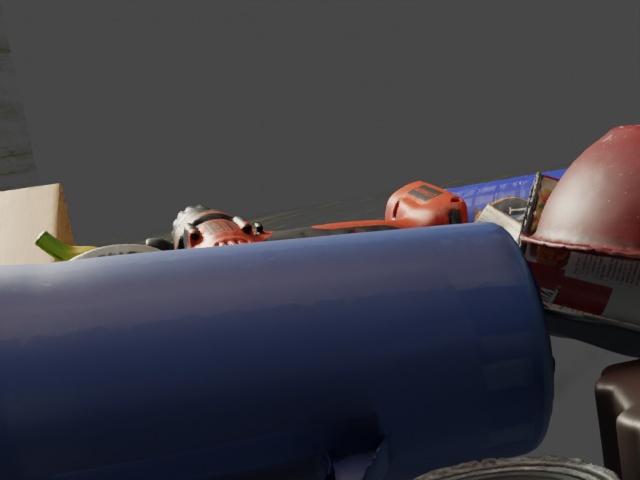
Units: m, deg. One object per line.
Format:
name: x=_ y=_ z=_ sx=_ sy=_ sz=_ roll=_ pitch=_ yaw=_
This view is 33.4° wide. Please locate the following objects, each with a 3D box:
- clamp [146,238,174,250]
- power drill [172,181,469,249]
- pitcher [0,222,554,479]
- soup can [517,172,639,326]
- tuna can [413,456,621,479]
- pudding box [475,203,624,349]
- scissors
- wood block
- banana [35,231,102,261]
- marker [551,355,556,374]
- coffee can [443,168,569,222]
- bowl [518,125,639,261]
clamp: x=-0.140 y=0.028 z=0.990 sx=0.120 sy=0.039 sz=0.171 roll=-13 pitch=-12 yaw=31
power drill: x=-0.005 y=0.001 z=0.732 sx=0.187 sy=0.057 sz=0.184 roll=-10 pitch=16 yaw=-13
pitcher: x=-0.024 y=0.067 z=0.473 sx=0.242 sy=0.149 sz=0.145 roll=-8 pitch=-12 yaw=-4
soup can: x=0.158 y=0.008 z=0.574 sx=0.102 sy=0.068 sz=0.068 roll=15 pitch=10 yaw=8
tuna can: x=0.058 y=0.100 z=0.347 sx=0.086 sy=0.034 sz=0.086 roll=-11 pitch=5 yaw=1
pudding box: x=0.146 y=0.020 z=0.699 sx=0.090 sy=0.039 sz=0.113 roll=33 pitch=4 yaw=-7
scissors: x=0.121 y=0.044 z=0.567 sx=0.201 sy=0.016 sz=0.096 roll=11 pitch=2 yaw=-37
wood block: x=-0.232 y=0.048 z=0.797 sx=0.090 sy=0.090 sz=0.206 roll=-9 pitch=30 yaw=-7
banana: x=-0.144 y=0.031 z=0.814 sx=0.037 sy=0.070 sz=0.197 roll=-44 pitch=-17 yaw=0
marker: x=0.106 y=0.071 z=0.654 sx=0.020 sy=0.020 sz=0.121 roll=-13 pitch=5 yaw=-20
coffee can: x=0.158 y=0.000 z=0.849 sx=0.140 sy=0.103 sz=0.102 roll=-9 pitch=5 yaw=27
bowl: x=0.169 y=-0.017 z=0.455 sx=0.162 sy=0.055 sz=0.162 roll=5 pitch=3 yaw=0
